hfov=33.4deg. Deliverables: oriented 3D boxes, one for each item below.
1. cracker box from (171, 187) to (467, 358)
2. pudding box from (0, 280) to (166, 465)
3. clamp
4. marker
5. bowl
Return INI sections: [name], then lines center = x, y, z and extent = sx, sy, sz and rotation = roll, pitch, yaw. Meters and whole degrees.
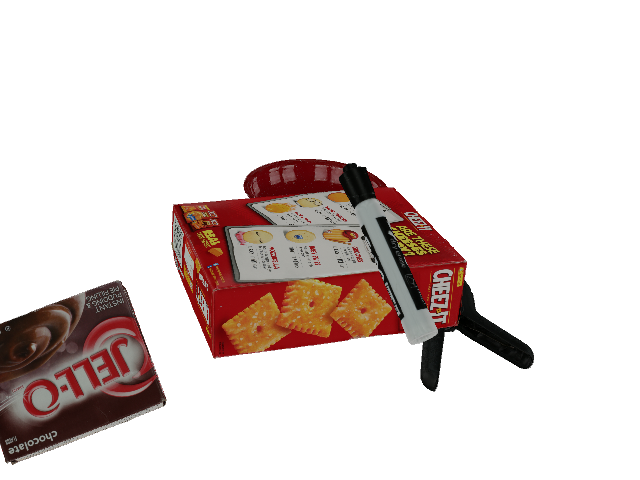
[cracker box]
center = -0.008, 0.022, 0.914
extent = 0.213, 0.072, 0.164
rotation = -5, 27, -18
[pudding box]
center = -0.172, 0.090, 0.724
extent = 0.113, 0.090, 0.039
rotation = -21, -13, -10
[clamp]
center = 0.138, 0.078, 1.078
extent = 0.120, 0.171, 0.039
rotation = 1, -45, -19
[marker]
center = 0.040, 0.006, 0.655
extent = 0.020, 0.121, 0.020
rotation = -20, -19, -7
[bowl]
center = -0.006, -0.035, 1.182
extent = 0.162, 0.055, 0.162
rotation = 4, 27, -2
